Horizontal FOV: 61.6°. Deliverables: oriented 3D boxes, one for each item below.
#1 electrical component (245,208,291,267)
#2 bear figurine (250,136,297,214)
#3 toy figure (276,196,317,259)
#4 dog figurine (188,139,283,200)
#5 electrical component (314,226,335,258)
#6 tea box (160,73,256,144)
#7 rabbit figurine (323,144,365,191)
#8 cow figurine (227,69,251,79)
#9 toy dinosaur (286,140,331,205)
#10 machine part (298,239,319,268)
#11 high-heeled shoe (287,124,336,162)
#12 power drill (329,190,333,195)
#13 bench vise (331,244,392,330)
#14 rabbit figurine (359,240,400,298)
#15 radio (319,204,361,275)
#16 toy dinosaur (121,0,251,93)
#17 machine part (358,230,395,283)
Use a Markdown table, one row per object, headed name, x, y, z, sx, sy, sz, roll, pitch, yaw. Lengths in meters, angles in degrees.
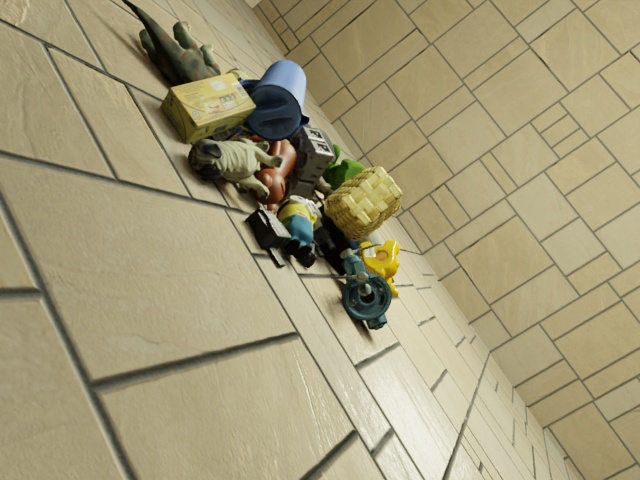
| name | x | y | z | sx | sy | sz | roll | pitch | yaw |
| --- | --- | --- | --- | --- | --- | --- | --- | --- | --- |
| electrical component | -0.096 | -0.005 | 1.099 | 0.119 | 0.048 | 0.074 | 56 | 15 | 17 |
| bear figurine | -0.128 | -0.150 | 1.255 | 0.196 | 0.132 | 0.120 | -67 | 152 | -43 |
| toy figure | -0.060 | -0.031 | 1.211 | 0.180 | 0.089 | 0.082 | -94 | 159 | -49 |
| dog figurine | -0.197 | -0.171 | 1.096 | 0.190 | 0.121 | 0.173 | 15 | 4 | -42 |
| electrical component | -0.003 | -0.004 | 1.356 | 0.094 | 0.063 | 0.021 | 59 | 16 | 26 |
| tea box | -0.229 | -0.274 | 1.113 | 0.169 | 0.068 | 0.098 | -31 | 84 | -42 |
| rabbit figurine | 0.046 | -0.196 | 1.607 | 0.170 | 0.121 | 0.158 | 23 | -27 | 50 |
| cow figurine | -0.188 | -0.421 | 1.549 | 0.195 | 0.085 | 0.127 | 31 | -7 | -18 |
| toy dinosaur | -0.106 | -0.238 | 1.524 | 0.470 | 0.105 | 0.199 | 42 | 12 | -42 |
| machine part | -0.033 | 0.015 | 1.273 | 0.084 | 0.039 | 0.139 | 53 | 12 | -23 |
| high-heeled shoe | -0.069 | -0.296 | 1.476 | 0.248 | 0.086 | 0.145 | 42 | -9 | -34 |
| power drill | 0.008 | -0.176 | 1.759 | 0.207 | 0.086 | 0.232 | 43 | 7 | 18 |
| bench vise | 0.102 | 0.099 | 1.297 | 0.240 | 0.129 | 0.223 | 67 | 13 | -68 |
| rabbit figurine | 0.187 | 0.103 | 1.599 | 0.173 | 0.122 | 0.162 | 83 | -2 | -54 |
| radio | 0.045 | -0.008 | 1.507 | 0.131 | 0.073 | 0.230 | 49 | 17 | -23 |
| toy dinosaur | -0.296 | -0.393 | 1.256 | 0.404 | 0.131 | 0.192 | 14 | 41 | -59 |
| machine part | 0.172 | 0.042 | 1.722 | 0.243 | 0.079 | 0.079 | 60 | 12 | -19 |
